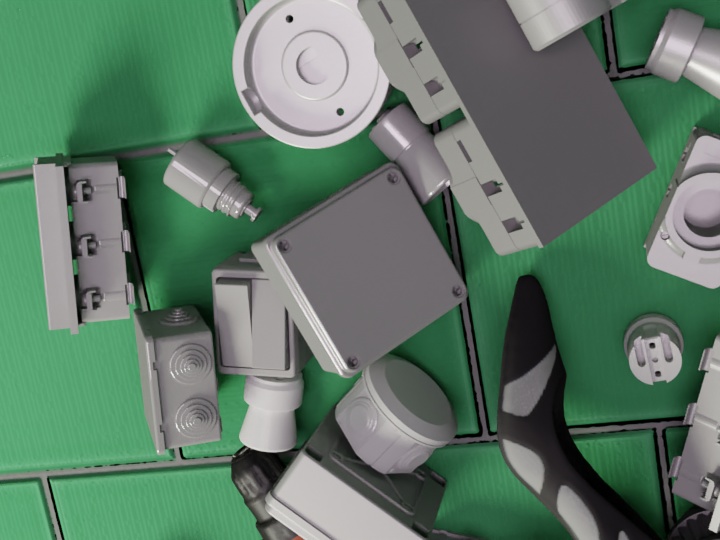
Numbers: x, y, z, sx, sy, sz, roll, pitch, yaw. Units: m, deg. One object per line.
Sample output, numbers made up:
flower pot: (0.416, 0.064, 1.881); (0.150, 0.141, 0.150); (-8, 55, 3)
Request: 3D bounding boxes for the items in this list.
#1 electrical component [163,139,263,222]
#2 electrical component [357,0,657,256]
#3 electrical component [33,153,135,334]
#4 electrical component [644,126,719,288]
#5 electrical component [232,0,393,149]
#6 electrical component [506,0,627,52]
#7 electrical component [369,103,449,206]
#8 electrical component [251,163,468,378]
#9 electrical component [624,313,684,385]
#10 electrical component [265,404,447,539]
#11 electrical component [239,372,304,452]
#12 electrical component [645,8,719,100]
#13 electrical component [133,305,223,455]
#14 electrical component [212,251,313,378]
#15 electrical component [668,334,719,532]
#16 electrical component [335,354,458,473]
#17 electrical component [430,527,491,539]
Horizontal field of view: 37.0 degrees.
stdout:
electrical component: (-0.106, -0.062, 0.782); (0.078, 0.040, 0.040); (35, 109, 3)
electrical component: (0.091, -0.115, 0.682); (0.105, 0.060, 0.186); (-33, 96, -25)
electrical component: (-0.204, -0.023, 0.800); (0.063, 0.079, 0.121); (-5, 104, -14)
electrical component: (0.271, -0.023, 0.690); (0.150, 0.061, 0.089); (21, 108, 8)
electrical component: (-0.026, -0.140, 0.733); (0.108, 0.060, 0.108); (3, 104, 13)
electrical component: (0.142, -0.194, 0.652); (0.138, 0.052, 0.073); (-32, 96, -25)
electrical component: (0.038, -0.083, 0.743); (0.044, 0.044, 0.065); (-44, 86, 19)
electrical component: (0.000, 0.000, 0.737); (0.109, 0.056, 0.108); (-33, 99, -17)
electrical component: (0.201, 0.055, 0.735); (0.040, 0.046, 0.040); (3, 105, 13)
electrical component: (0.000, 0.161, 0.777); (0.109, 0.109, 0.056); (35, 106, 3)
electrical component: (-0.066, 0.103, 0.811); (0.045, 0.045, 0.055); (10, 105, 11)
electrical component: (0.215, -0.138, 0.684); (0.055, 0.045, 0.045); (23, 108, 8)
electrical component: (-0.135, 0.077, 0.795); (0.048, 0.100, 0.099); (-7, 104, -16)
electrical component: (-0.071, 0.027, 0.785); (0.062, 0.061, 0.096); (2, 104, 13)
electrical component: (0.257, 0.105, 0.721); (0.063, 0.079, 0.121); (23, 111, 38)
electrical component: (0.026, 0.104, 0.772); (0.080, 0.080, 0.051); (41, 115, 1)
electrical component: (0.077, 0.251, 0.814); (0.100, 0.048, 0.099); (10, 105, 12)
